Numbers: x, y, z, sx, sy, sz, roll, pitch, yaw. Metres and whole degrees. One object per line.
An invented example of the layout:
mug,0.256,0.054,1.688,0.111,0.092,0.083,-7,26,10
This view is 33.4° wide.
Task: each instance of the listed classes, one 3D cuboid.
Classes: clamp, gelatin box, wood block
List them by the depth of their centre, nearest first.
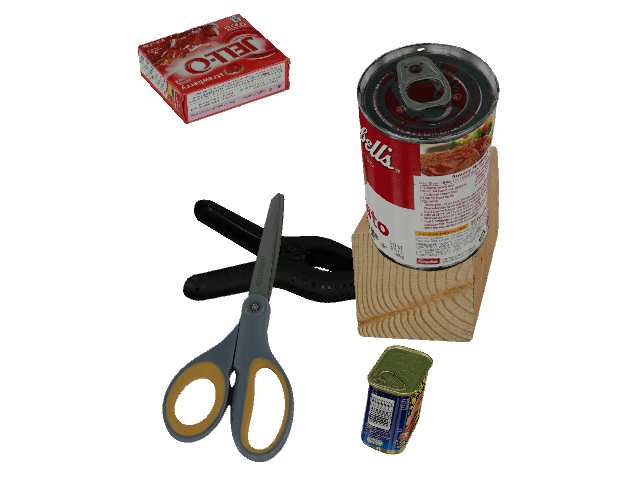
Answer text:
gelatin box,-0.077,-0.127,0.778,0.089,0.030,0.073,-23,48,-23
wood block,0.093,-0.004,0.883,0.091,0.090,0.206,2,23,14
clamp,-0.037,0.027,1.061,0.210,0.036,0.164,14,31,-2

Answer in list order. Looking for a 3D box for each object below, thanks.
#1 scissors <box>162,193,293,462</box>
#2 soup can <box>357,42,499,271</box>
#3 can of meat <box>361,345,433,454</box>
scissors,-0.063,0.058,0.734,0.096,0.202,0.016,-9,-32,2
soup can,0.055,-0.041,0.548,0.068,0.068,0.102,0,-39,6
can of meat,0.085,0.181,1.210,0.057,0.084,0.102,15,24,15
